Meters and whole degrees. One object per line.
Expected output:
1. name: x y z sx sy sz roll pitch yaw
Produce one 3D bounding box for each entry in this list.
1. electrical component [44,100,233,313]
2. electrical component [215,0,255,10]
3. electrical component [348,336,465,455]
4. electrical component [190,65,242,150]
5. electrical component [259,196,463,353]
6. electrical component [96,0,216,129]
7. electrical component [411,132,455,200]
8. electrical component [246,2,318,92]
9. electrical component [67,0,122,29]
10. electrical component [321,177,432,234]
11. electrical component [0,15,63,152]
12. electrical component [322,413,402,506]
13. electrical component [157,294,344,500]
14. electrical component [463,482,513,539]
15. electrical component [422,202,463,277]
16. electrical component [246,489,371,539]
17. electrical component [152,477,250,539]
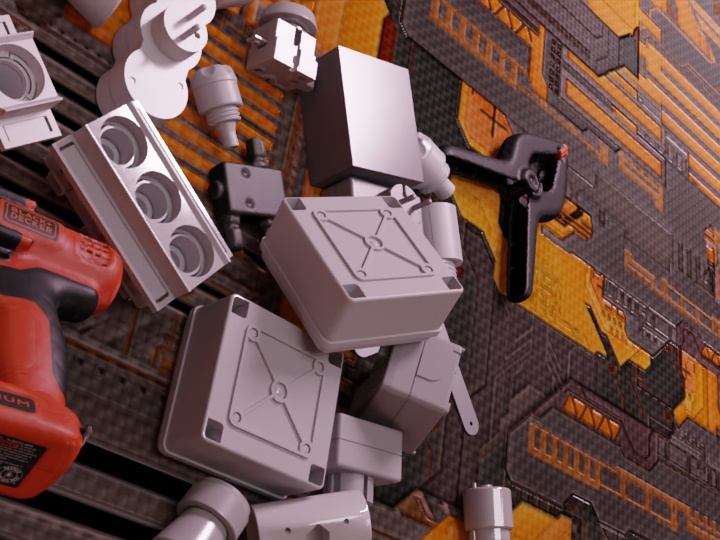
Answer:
1. electrical component: -0.149 -0.039 0.707 0.079 0.063 0.121 -41 105 -46
2. electrical component: -0.112 -0.274 0.846 0.074 0.052 0.138 -23 92 -48
3. electrical component: 0.031 0.094 0.829 0.061 0.096 0.061 22 53 -4
4. electrical component: -0.104 -0.121 0.807 0.035 0.035 0.061 -14 87 -48
5. electrical component: 0.000 0.000 0.782 0.109 0.056 0.108 -4 46 -38
6. electrical component: -0.134 -0.165 0.764 0.052 0.074 0.138 33 53 -33
7. electrical component: 0.059 -0.088 0.957 0.062 0.043 0.043 43 48 -27
8. electrical component: -0.061 -0.182 0.869 0.066 0.048 0.055 22 67 -39
9. electrical component: -0.196 -0.203 0.740 0.065 0.044 0.044 35 52 -26
10. electrical component: 0.024 -0.047 0.879 0.083 0.076 0.047 12 66 -43
11. electrical component: -0.223 -0.110 0.658 0.042 0.064 0.081 -25 93 -47
12. electrical component: -0.008 0.152 0.788 0.066 0.047 0.076 23 59 -39
13. electrical component: -0.073 0.088 0.740 0.109 0.056 0.108 31 54 -34
14. electrical component: 0.107 0.213 0.888 0.040 0.040 0.078 17 63 -41
15. electrical component: 0.067 -0.013 0.935 0.043 0.043 0.081 10 68 -44
16. electrical component: -0.036 0.192 0.737 0.077 0.043 0.079 -5 114 -18
17. electrical component: -0.101 0.166 0.687 0.045 0.045 0.055 53 44 -17
